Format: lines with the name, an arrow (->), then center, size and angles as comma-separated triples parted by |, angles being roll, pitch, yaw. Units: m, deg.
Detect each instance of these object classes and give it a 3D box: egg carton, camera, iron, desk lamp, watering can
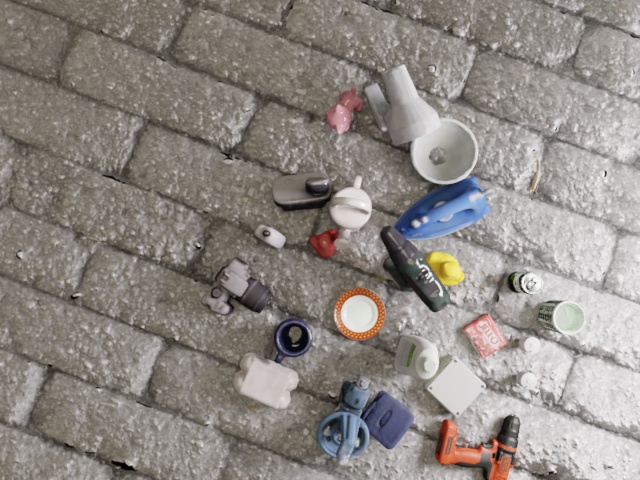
egg carton -> -0.133, 0.344, 1.391 | 0.150, 0.069, 0.107 | 23, 86, 0
camera -> -0.195, 0.131, 1.387 | 0.137, 0.101, 0.143 | 34, 87, 1
iron -> 0.291, -0.066, 1.388 | 0.258, 0.141, 0.119 | -25, 87, -2
desk lamp -> 0.190, -0.317, 1.364 | 0.118, 0.213, 0.203 | -25, 87, -2
watering can -> 0.072, -0.067, 1.357 | 0.101, 0.194, 0.173 | -8, 87, -1

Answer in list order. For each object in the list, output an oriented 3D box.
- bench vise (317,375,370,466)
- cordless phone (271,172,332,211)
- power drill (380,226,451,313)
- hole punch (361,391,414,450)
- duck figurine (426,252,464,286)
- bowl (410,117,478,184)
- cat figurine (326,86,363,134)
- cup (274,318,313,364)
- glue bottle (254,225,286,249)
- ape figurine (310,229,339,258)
bench vise -> 0.056, 0.418, 1.316 | 0.121, 0.219, 0.207 | 4, 87, -1
cordless phone -> -0.044, -0.126, 1.363 | 0.147, 0.185, 0.094 | -10, 87, -1
power drill -> 0.208, 0.067, 1.345 | 0.075, 0.208, 0.229 | -40, 88, -3
hole punch -> 0.159, 0.434, 1.381 | 0.101, 0.091, 0.109 | 37, 87, 1
duck figurine -> 0.309, 0.070, 1.408 | 0.104, 0.086, 0.077 | 36, 87, 1
bowl -> 0.303, -0.216, 1.430 | 0.167, 0.074, 0.167 | 0, 87, -1
cat figurine -> 0.057, -0.319, 1.410 | 0.067, 0.117, 0.128 | 30, 87, 1
cup -> -0.070, 0.245, 1.386 | 0.091, 0.095, 0.118 | 33, 87, 1
glue bottle -> -0.123, -0.012, 1.360 | 0.078, 0.173, 0.037 | 27, 87, 1
ape figurine -> 0.013, 0.005, 1.403 | 0.078, 0.092, 0.076 | 11, 86, 0
